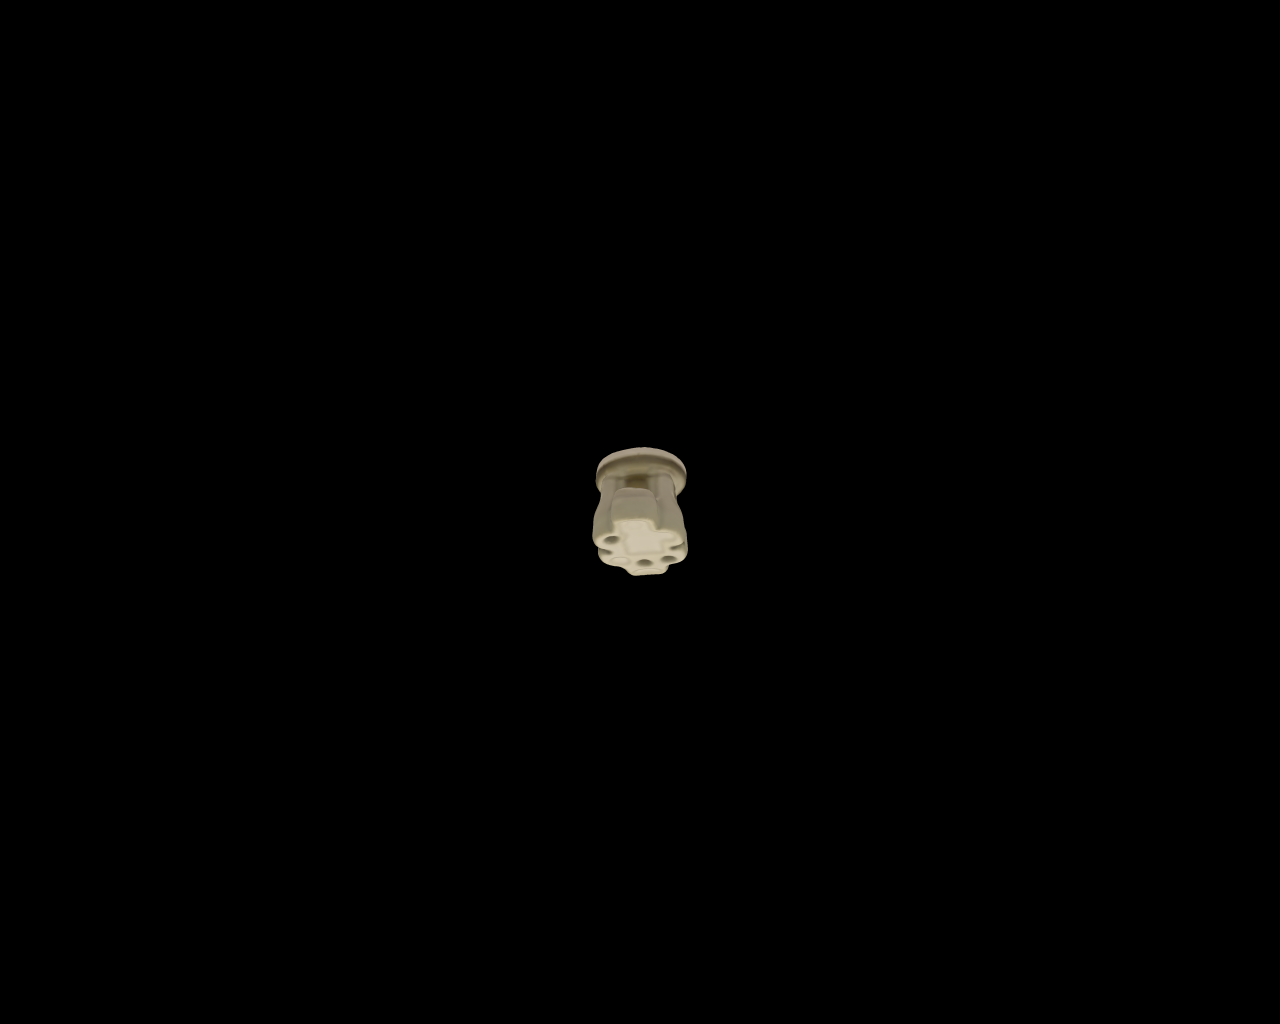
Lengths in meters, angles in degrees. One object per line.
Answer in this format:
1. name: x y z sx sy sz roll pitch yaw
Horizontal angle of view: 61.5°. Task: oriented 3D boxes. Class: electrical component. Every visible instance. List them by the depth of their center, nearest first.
1. electrical component: 0.001 -0.003 0.650 0.058 0.057 0.078 -4 -29 7
